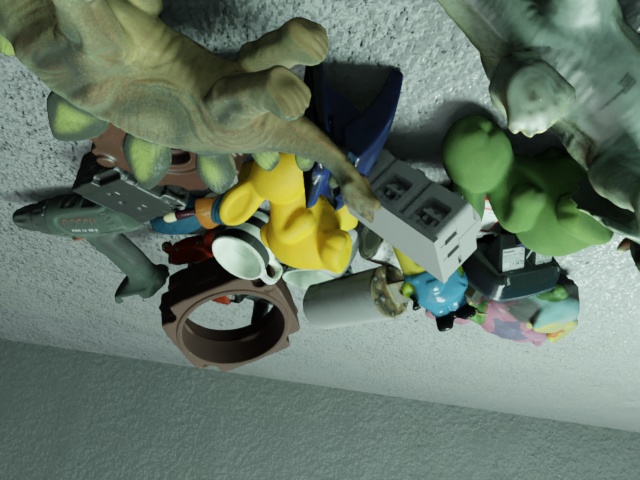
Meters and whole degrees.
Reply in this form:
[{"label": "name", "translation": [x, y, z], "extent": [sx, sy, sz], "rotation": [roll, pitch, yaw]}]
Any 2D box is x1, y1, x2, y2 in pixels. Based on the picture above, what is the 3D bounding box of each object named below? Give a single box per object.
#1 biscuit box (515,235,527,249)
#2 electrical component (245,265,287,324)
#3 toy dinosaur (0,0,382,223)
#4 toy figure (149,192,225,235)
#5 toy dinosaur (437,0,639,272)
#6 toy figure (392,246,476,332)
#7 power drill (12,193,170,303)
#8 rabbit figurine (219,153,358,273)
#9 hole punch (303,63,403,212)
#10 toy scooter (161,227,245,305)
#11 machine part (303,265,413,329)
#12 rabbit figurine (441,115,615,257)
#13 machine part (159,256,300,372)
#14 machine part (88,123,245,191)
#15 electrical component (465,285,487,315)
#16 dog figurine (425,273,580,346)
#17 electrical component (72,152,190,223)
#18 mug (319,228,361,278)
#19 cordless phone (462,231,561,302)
[{"label": "biscuit box", "translation": [0.307, -0.042, 0.598], "extent": [0.059, 0.063, 0.202], "rotation": [15, 157, -19]}, {"label": "electrical component", "translation": [-0.102, 0.098, 1.008], "extent": [0.075, 0.119, 0.048], "rotation": [20, 156, -21]}, {"label": "toy dinosaur", "translation": [-0.157, -0.140, 0.403], "extent": [0.471, 0.105, 0.198], "rotation": [34, 143, -6]}, {"label": "toy figure", "translation": [-0.174, -0.039, 0.775], "extent": [0.155, 0.064, 0.057], "rotation": [-8, 119, 24]}, {"label": "toy dinosaur", "translation": [0.187, -0.104, 0.379], "extent": [0.131, 0.192, 0.404], "rotation": [-42, 96, 14]}, {"label": "toy figure", "translation": [0.132, 0.022, 0.681], "extent": [0.082, 0.180, 0.089], "rotation": [-29, -170, -20]}, {"label": "power drill", "translation": [-0.359, 0.008, 0.880], "extent": [0.232, 0.086, 0.207], "rotation": [-10, 124, 24]}, {"label": "rabbit figurine", "translation": [-0.037, -0.056, 0.659], "extent": [0.163, 0.122, 0.173], "rotation": [10, 146, 21]}, {"label": "hole punch", "translation": [0.027, -0.094, 0.509], "extent": [0.092, 0.116, 0.142], "rotation": [3, 159, -10]}, {"label": "toy scooter", "translation": [-0.201, 0.044, 0.940], "extent": [0.135, 0.075, 0.183], "rotation": [2, 136, 3]}, {"label": "machine part", "translation": [0.050, 0.089, 0.809], "extent": [0.079, 0.079, 0.243], "rotation": [22, 156, -30]}, {"label": "rabbit figurine", "translation": [0.197, -0.067, 0.554], "extent": [0.170, 0.121, 0.159], "rotation": [31, 161, -8]}, {"label": "machine part", "translation": [-0.148, 0.123, 0.904], "extent": [0.201, 0.087, 0.201], "rotation": [-22, 133, 2]}, {"label": "machine part", "translation": [-0.170, -0.114, 0.597], "extent": [0.179, 0.056, 0.179], "rotation": [6, 158, 2]}, {"label": "electrical component", "translation": [0.245, 0.074, 0.869], "extent": [0.078, 0.102, 0.045], "rotation": [22, 168, 43]}, {"label": "dog figurine", "translation": [0.295, 0.105, 0.910], "extent": [0.219, 0.108, 0.191], "rotation": [11, 159, -1]}, {"label": "electrical component", "translation": [-0.257, -0.074, 0.722], "extent": [0.134, 0.058, 0.114], "rotation": [-12, 148, 39]}, {"label": "mug", "translation": [-0.002, -0.002, 0.781], "extent": [0.107, 0.081, 0.109], "rotation": [24, 159, -14]}, {"label": "cordless phone", "translation": [0.226, 0.031, 0.765], "extent": [0.146, 0.088, 0.184], "rotation": [-8, -176, -31]}]
